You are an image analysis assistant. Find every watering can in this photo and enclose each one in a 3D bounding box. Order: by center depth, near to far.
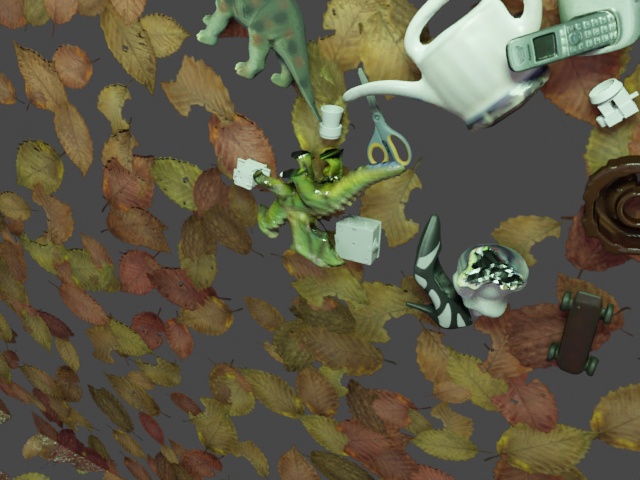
[{"bbox_3d":[0.215,-0.272,0.845,0.342,0.223,0.106,-36,7,35],"label":"watering can"}]

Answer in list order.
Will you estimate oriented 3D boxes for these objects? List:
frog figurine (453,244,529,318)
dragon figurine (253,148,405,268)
[{"bbox_3d":[0.330,0.081,0.996,0.137,0.125,0.157,-18,-30,12],"label":"frog figurine"},{"bbox_3d":[0.003,-0.053,1.057,0.411,0.238,0.124,9,34,39],"label":"dragon figurine"}]
